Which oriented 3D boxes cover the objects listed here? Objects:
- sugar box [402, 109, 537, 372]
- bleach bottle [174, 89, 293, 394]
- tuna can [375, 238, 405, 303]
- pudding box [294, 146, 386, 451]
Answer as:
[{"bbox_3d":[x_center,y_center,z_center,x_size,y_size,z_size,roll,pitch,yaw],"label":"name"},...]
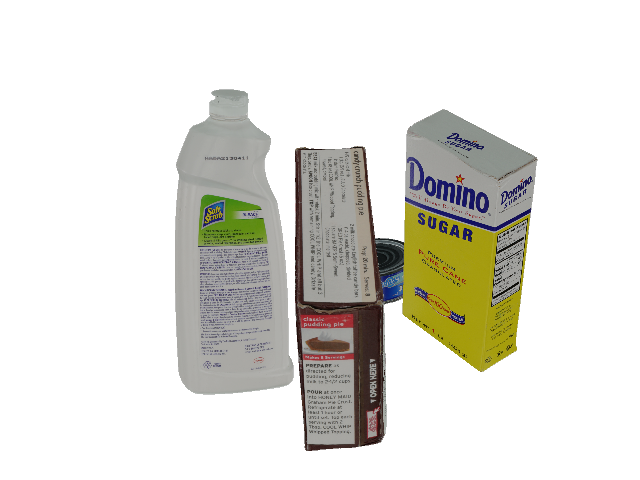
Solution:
[{"bbox_3d":[0.105,0.002,0.783,0.048,0.176,0.093,-29,44,-28],"label":"sugar box"},{"bbox_3d":[-0.070,0.001,0.886,0.102,0.251,0.068,-4,20,-18],"label":"bleach bottle"},{"bbox_3d":[0.054,0.030,1.070,0.086,0.034,0.086,-6,25,3],"label":"tuna can"},{"bbox_3d":[0.007,0.024,0.487,0.039,0.090,0.113,-4,39,-1],"label":"pudding box"}]
